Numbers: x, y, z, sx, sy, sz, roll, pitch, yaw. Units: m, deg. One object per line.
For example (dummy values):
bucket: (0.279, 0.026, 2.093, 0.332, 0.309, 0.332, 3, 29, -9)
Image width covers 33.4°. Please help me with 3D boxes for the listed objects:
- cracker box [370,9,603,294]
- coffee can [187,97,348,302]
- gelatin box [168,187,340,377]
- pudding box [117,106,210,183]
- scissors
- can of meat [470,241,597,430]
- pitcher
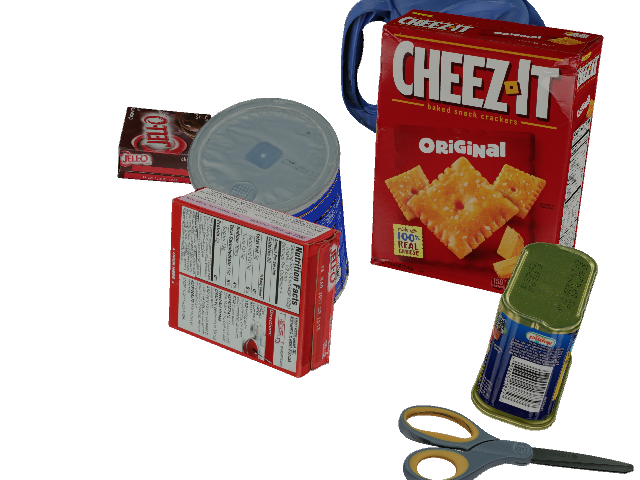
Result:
cracker box: (0.129, -0.068, 0.873, 0.164, 0.214, 0.072, 14, 28, 24)
coffee can: (-0.033, -0.017, 0.766, 0.103, 0.103, 0.140, 0, -35, 5)
gelatin box: (-0.035, 0.020, 0.539, 0.089, 0.073, 0.030, 17, 26, 30)
pudding box: (-0.158, -0.097, 1.089, 0.090, 0.039, 0.113, 5, 26, -8)
scissors: (0.157, 0.193, 0.905, 0.202, 0.016, 0.096, 17, 42, 15)
can of meat: (0.143, 0.060, 0.709, 0.057, 0.084, 0.102, 18, 35, 14)
pitcher: (0.110, -0.142, 1.067, 0.144, 0.243, 0.149, -32, 58, -32)
